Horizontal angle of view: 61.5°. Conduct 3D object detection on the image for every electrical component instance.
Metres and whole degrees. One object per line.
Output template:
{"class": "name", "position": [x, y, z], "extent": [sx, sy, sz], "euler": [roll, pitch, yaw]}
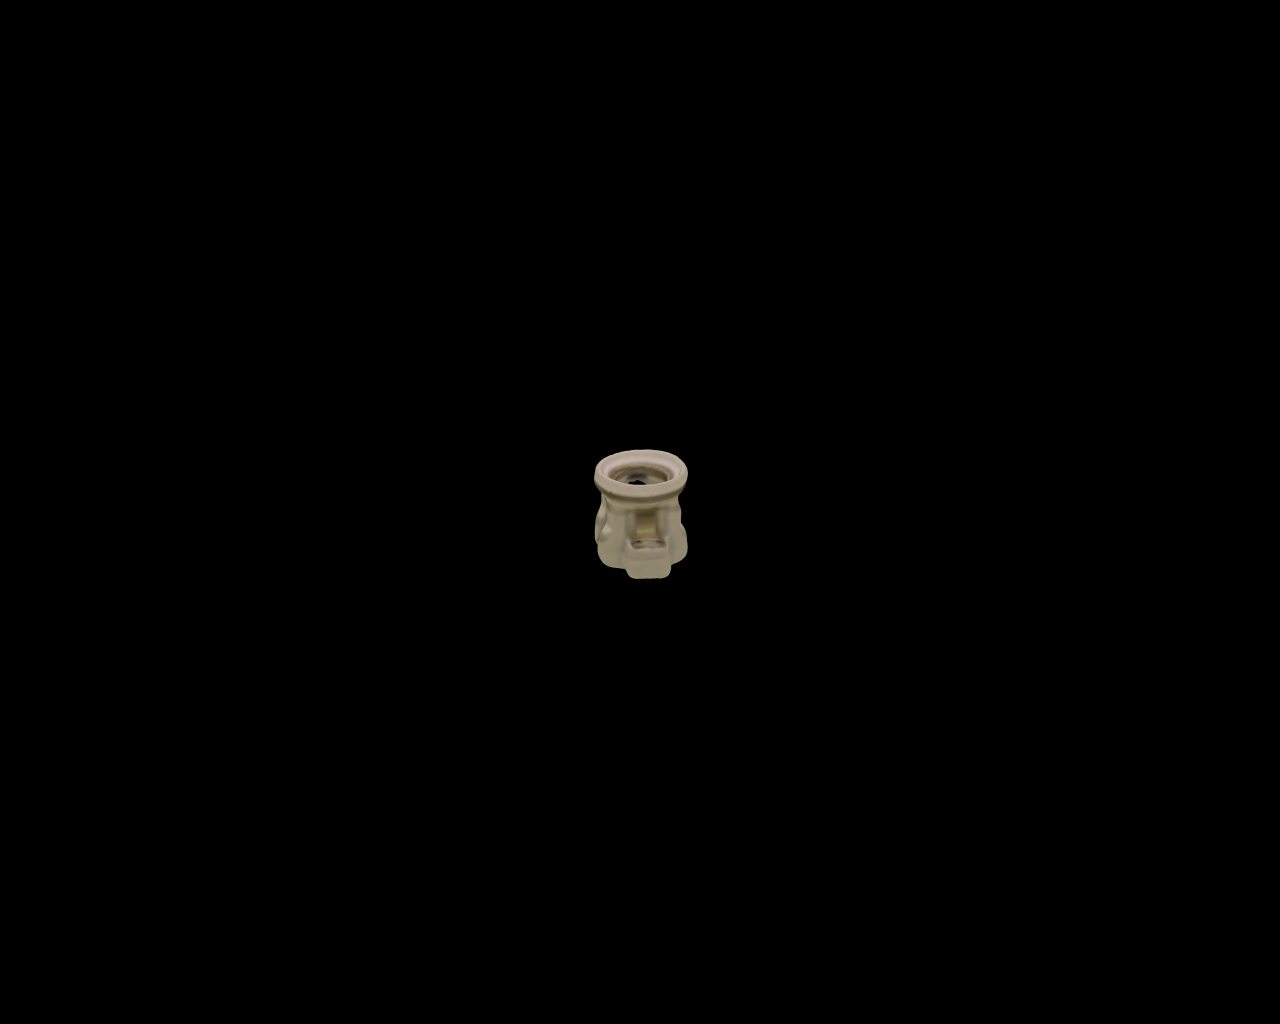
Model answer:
{"class": "electrical component", "position": [0.001, -0.003, 0.650], "extent": [0.058, 0.056, 0.078], "euler": [-3, 26, -7]}
